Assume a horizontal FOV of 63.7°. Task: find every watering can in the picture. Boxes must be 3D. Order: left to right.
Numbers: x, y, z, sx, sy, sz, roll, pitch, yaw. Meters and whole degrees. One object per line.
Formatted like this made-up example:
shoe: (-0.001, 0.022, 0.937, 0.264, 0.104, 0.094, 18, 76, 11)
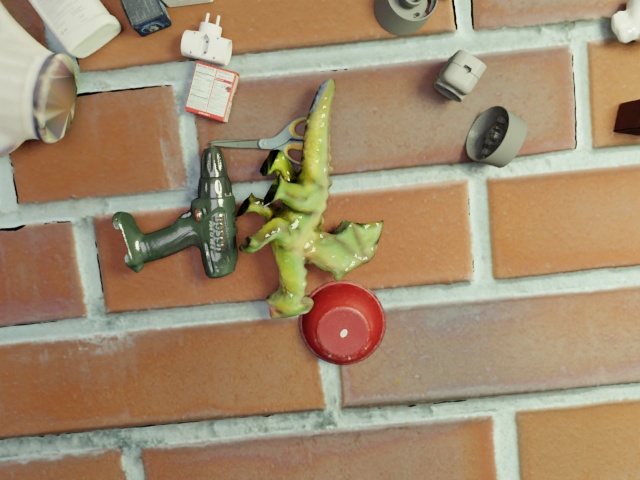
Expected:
watering can: (-0.522, -0.298, 0.865, 0.224, 0.104, 0.346, 12, 96, -1)

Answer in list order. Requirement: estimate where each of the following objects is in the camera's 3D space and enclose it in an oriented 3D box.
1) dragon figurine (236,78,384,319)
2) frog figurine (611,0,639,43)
dragon figurine: (0.003, -0.045, 0.895, 0.241, 0.123, 0.410, 30, 91, -23)
frog figurine: (0.563, -0.386, 0.835, 0.159, 0.120, 0.140, 0, 64, 10)
